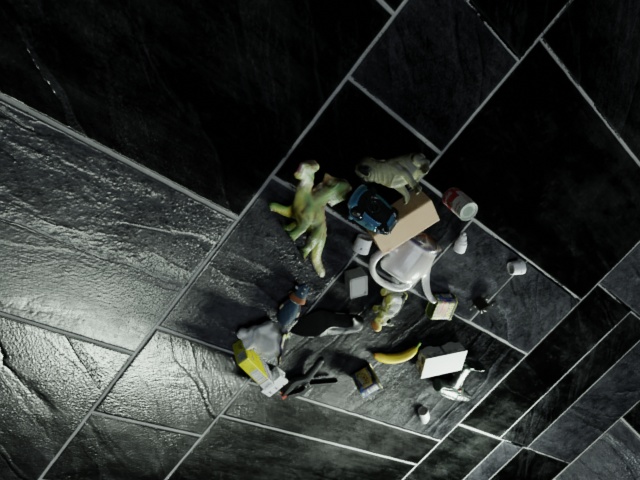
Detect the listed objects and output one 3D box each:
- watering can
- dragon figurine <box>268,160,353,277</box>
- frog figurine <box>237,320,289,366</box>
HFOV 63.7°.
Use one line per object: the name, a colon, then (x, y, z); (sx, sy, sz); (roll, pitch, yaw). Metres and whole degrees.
watering can: (0.316, 0.085, 1.703); (0.345, 0.106, 0.222); (25, 108, -32)
dragon figurine: (0.005, -0.075, 1.485); (0.244, 0.124, 0.402); (-40, 136, -5)
frog figurine: (-0.184, 0.318, 1.662); (0.160, 0.125, 0.134); (15, 130, 10)
